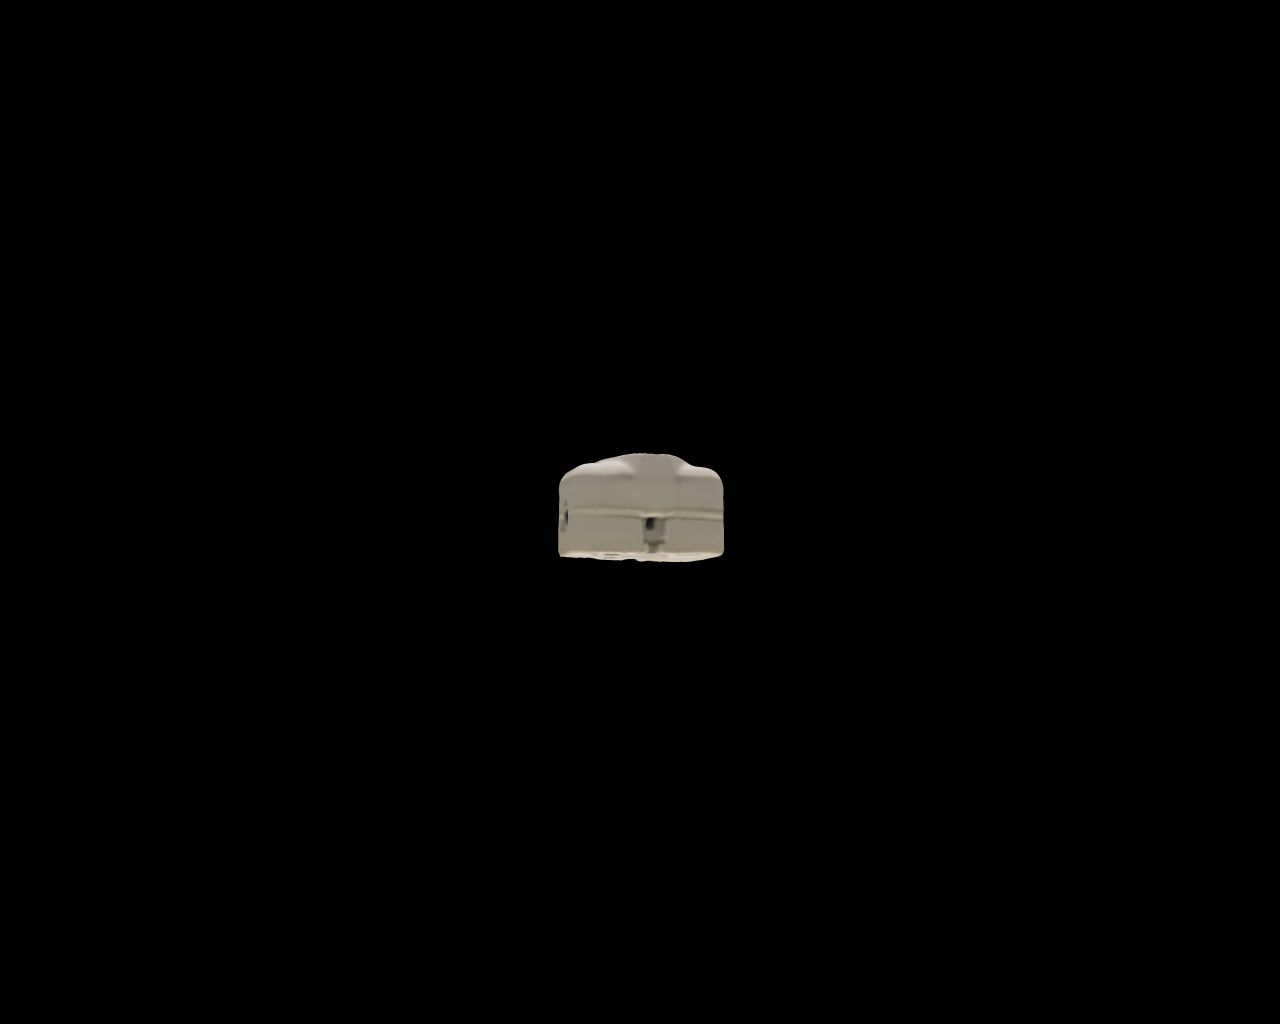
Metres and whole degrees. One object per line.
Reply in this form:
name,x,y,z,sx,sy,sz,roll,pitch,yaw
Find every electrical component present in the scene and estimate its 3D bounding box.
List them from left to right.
electrical component,0.001,-0.003,0.650,0.095,0.059,0.053,2,-7,-18
